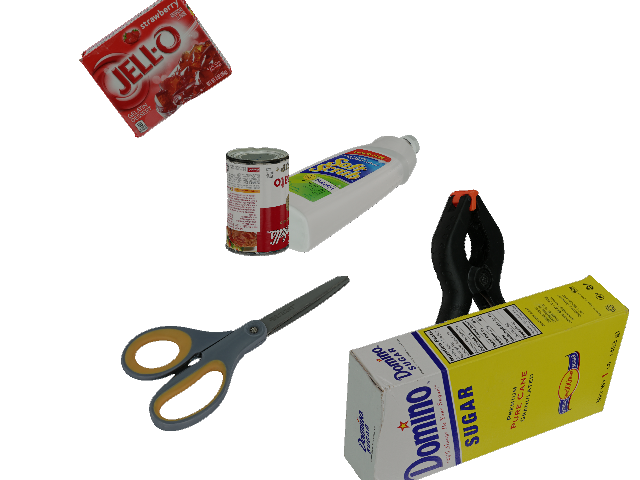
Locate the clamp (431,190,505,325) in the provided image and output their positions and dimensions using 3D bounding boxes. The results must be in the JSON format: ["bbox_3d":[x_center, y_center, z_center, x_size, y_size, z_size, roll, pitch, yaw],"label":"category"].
[{"bbox_3d":[0.129,0.043,0.964,0.120,0.171,0.039,-19,8,-41],"label":"clamp"}]

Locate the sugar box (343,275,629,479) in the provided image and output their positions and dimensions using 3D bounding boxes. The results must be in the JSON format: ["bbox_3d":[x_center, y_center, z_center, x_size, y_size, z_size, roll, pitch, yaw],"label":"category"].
[{"bbox_3d":[0.102,0.089,0.662,0.176,0.093,0.048,-17,40,-23],"label":"sugar box"}]

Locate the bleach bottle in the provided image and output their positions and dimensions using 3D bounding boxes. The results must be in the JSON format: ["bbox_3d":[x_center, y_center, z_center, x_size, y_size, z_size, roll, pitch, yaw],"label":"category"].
[{"bbox_3d":[0.032,-0.075,1.351,0.103,0.068,0.250,25,43,34],"label":"bleach bottle"}]

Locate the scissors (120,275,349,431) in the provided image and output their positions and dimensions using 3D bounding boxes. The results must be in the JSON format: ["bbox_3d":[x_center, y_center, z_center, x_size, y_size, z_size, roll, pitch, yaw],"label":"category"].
[{"bbox_3d":[-0.072,0.068,0.835,0.096,0.016,0.201,31,53,20],"label":"scissors"}]

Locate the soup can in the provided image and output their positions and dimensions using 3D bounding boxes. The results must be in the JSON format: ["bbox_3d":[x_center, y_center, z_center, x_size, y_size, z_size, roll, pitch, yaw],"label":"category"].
[{"bbox_3d":[-0.067,-0.042,1.125,0.068,0.102,0.068,1,17,0],"label":"soup can"}]

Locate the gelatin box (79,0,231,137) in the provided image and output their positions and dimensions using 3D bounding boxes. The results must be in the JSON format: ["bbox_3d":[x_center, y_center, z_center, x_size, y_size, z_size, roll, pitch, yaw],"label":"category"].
[{"bbox_3d":[-0.123,-0.132,0.797,0.089,0.073,0.030,-33,21,5],"label":"gelatin box"}]
